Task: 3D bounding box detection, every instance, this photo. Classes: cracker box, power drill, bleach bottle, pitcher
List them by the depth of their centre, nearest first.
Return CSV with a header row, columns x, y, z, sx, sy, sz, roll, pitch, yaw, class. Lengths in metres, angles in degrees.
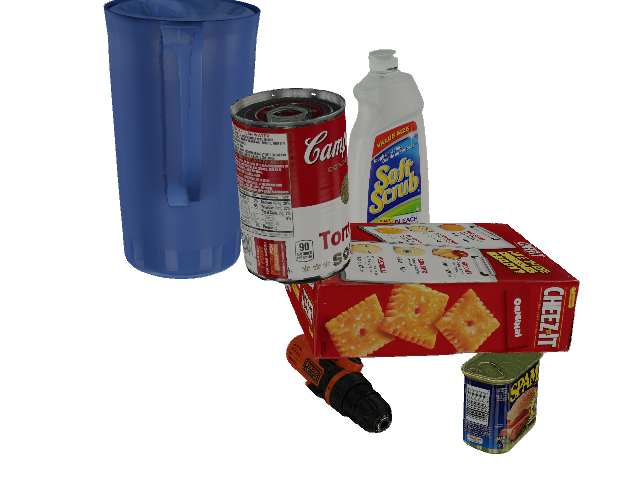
x,y,z,sx,sy,sz,roll,pitch,yaw,class
0.084,0.039,0.905,0.213,0.072,0.164,0,18,-12,cracker box
-0.123,-0.090,0.945,0.145,0.243,0.148,18,26,35,pitcher
0.068,-0.083,1.180,0.102,0.251,0.068,-10,23,-12,bleach bottle
0.045,0.106,1.233,0.057,0.188,0.185,12,16,-42,power drill

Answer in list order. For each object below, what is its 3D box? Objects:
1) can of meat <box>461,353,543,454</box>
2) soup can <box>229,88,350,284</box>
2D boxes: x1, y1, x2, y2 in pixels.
x,y,z,sx,sy,sz,roll,pitch,yaw,class
0.186,0.160,1.098,0.058,0.084,0.101,12,21,33,can of meat
-0.017,-0.033,0.640,0.068,0.102,0.068,-3,24,1,soup can
